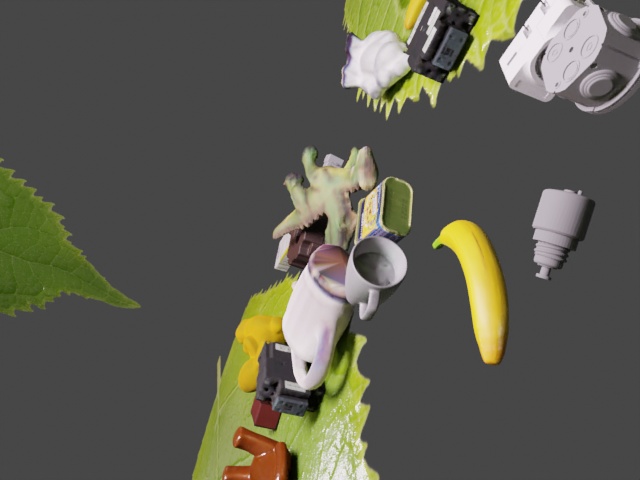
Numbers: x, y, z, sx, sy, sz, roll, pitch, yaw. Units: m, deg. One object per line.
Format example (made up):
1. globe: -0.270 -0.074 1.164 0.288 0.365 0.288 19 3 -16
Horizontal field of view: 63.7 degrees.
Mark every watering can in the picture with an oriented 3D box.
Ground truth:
1. watering can: -0.007 0.103 0.933 0.354 0.104 0.221 -102 33 -62

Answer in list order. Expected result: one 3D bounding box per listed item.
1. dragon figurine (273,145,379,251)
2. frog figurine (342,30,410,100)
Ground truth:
1. dragon figurine: 0.003 -0.054 1.076 0.402 0.122 0.249 -55 31 38
2. frog figurine: 0.130 -0.345 1.007 0.160 0.121 0.139 12 73 41
